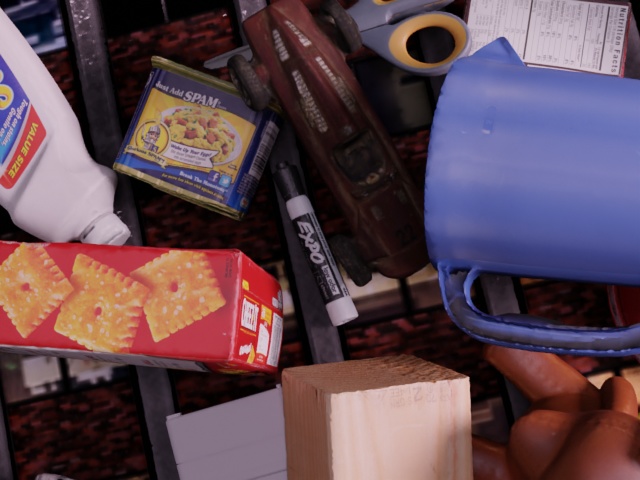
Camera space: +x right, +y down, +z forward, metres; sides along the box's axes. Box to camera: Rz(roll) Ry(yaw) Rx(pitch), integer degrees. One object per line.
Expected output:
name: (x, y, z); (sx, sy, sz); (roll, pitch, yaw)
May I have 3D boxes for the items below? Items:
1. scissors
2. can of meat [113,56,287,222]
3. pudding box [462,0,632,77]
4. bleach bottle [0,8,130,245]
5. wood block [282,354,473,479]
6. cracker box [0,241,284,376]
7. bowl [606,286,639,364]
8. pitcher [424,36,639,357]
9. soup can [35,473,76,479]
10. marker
scissors: (0.018, -0.131, 0.737); (0.202, 0.016, 0.096); (-27, 74, 16)
can of meat: (-0.083, -0.069, 0.742); (0.102, 0.057, 0.084); (21, 87, 10)
pudding box: (0.149, -0.120, 0.726); (0.113, 0.039, 0.090); (9, 83, 8)
bleach bottle: (-0.222, -0.092, 0.763); (0.102, 0.068, 0.251); (-43, 82, 1)
wood block: (0.036, 0.180, 0.642); (0.090, 0.091, 0.206); (-4, 95, -19)
cracker box: (-0.139, 0.042, 0.681); (0.214, 0.164, 0.072); (4, 81, 8)
bowl: (0.269, 0.026, 0.681); (0.162, 0.055, 0.162); (-1, 83, 8)
pitcher: (0.186, -0.021, 0.617); (0.243, 0.144, 0.149); (8, 124, 20)
soup can: (-0.178, 0.217, 0.711); (0.068, 0.068, 0.102); (22, 87, 10)
marker: (-0.005, 0.001, 0.740); (0.020, 0.020, 0.121); (-23, 80, 4)
